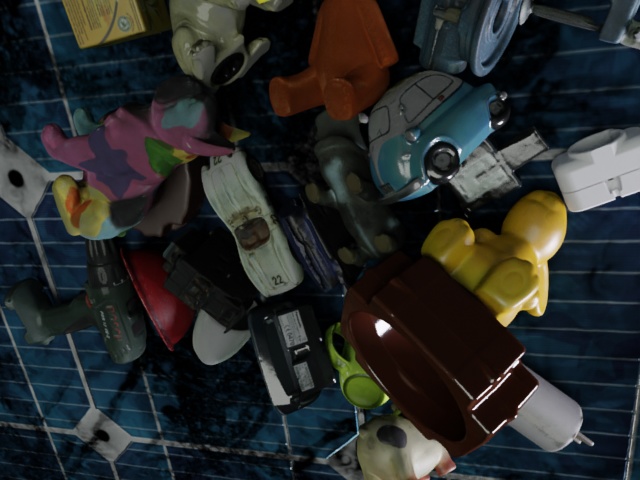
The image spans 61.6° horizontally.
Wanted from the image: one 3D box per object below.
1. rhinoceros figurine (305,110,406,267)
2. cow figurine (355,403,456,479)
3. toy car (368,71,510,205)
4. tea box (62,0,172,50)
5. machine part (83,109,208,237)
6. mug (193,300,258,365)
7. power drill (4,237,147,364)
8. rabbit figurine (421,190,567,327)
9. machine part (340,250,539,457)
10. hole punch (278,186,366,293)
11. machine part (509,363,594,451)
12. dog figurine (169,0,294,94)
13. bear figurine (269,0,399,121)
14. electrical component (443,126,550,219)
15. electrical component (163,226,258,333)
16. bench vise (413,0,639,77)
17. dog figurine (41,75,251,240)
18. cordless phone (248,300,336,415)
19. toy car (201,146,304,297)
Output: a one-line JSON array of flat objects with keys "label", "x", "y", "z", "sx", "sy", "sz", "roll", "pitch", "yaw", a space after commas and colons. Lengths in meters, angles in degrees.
[{"label": "rhinoceros figurine", "x": 0.046, "y": -0.063, "z": 0.617, "sx": 0.073, "sy": 0.112, "sz": 0.190, "roll": -22, "pitch": 93, "yaw": 40}, {"label": "cow figurine", "x": 0.118, "y": 0.253, "z": 0.707, "sx": 0.085, "sy": 0.195, "sz": 0.127, "roll": -37, "pitch": 65, "yaw": 32}, {"label": "toy car", "x": 0.106, "y": -0.115, "z": 0.543, "sx": 0.161, "sy": 0.109, "sz": 0.103, "roll": -44, "pitch": 100, "yaw": -13}, {"label": "tea box", "x": -0.250, "y": -0.316, "z": 0.617, "sx": 0.098, "sy": 0.068, "sz": 0.169, "roll": -5, "pitch": 113, "yaw": 18}, {"label": "machine part", "x": -0.238, "y": -0.089, "z": 0.722, "sx": 0.180, "sy": 0.056, "sz": 0.179, "roll": 6, "pitch": 115, "yaw": 13}, {"label": "mug", "x": -0.151, "y": 0.124, "z": 0.783, "sx": 0.110, "sy": 0.081, "sz": 0.107, "roll": 45, "pitch": 125, "yaw": 22}, {"label": "power drill", "x": -0.375, "y": 0.087, "z": 0.834, "sx": 0.207, "sy": 0.086, "sz": 0.231, "roll": -10, "pitch": 113, "yaw": 12}, {"label": "rabbit figurine", "x": 0.216, "y": 0.024, "z": 0.597, "sx": 0.122, "sy": 0.173, "sz": 0.162, "roll": 28, "pitch": 157, "yaw": 43}, {"label": "machine part", "x": 0.119, "y": 0.123, "z": 0.586, "sx": 0.201, "sy": 0.087, "sz": 0.201, "roll": 46, "pitch": 159, "yaw": 22}, {"label": "hole punch", "x": -0.001, "y": -0.002, "z": 0.664, "sx": 0.092, "sy": 0.116, "sz": 0.142, "roll": -18, "pitch": 107, "yaw": 31}, {"label": "machine part", "x": 0.246, "y": 0.194, "z": 0.697, "sx": 0.243, "sy": 0.079, "sz": 0.079, "roll": 34, "pitch": 118, "yaw": -1}, {"label": "dog figurine", "x": -0.147, "y": -0.281, "z": 0.599, "sx": 0.190, "sy": 0.121, "sz": 0.172, "roll": 46, "pitch": 115, "yaw": 9}, {"label": "bear figurine", "x": 0.016, "y": -0.233, "z": 0.545, "sx": 0.120, "sy": 0.132, "sz": 0.195, "roll": 17, "pitch": 127, "yaw": 37}, {"label": "electrical component", "x": 0.192, "y": -0.086, "z": 0.603, "sx": 0.119, "sy": 0.048, "sz": 0.075, "roll": -39, "pitch": 99, "yaw": 26}, {"label": "electrical component", "x": -0.142, "y": 0.044, "z": 0.720, "sx": 0.134, "sy": 0.115, "sz": 0.058, "roll": 39, "pitch": 116, "yaw": -5}, {"label": "bench vise", "x": 0.185, "y": -0.240, "z": 0.485, "sx": 0.241, "sy": 0.129, "sz": 0.223, "roll": 29, "pitch": 127, "yaw": 22}, {"label": "dog figurine", "x": -0.191, "y": -0.090, "z": 0.622, "sx": 0.219, "sy": 0.108, "sz": 0.191, "roll": 0, "pitch": 113, "yaw": 9}, {"label": "cordless phone", "x": -0.059, "y": 0.162, "z": 0.757, "sx": 0.089, "sy": 0.184, "sz": 0.146, "roll": -16, "pitch": 82, "yaw": -20}, {"label": "toy car", "x": -0.087, "y": -0.023, "z": 0.696, "sx": 0.073, "sy": 0.056, "sz": 0.201, "roll": -25, "pitch": 96, "yaw": 25}]
